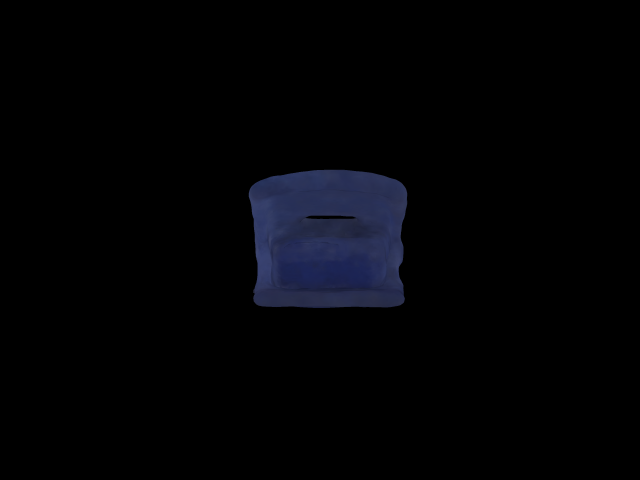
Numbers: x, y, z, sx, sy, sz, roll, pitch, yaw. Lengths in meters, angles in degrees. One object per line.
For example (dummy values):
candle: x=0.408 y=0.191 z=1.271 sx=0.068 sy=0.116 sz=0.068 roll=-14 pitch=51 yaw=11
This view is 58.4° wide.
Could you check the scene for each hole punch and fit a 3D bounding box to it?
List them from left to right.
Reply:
hole punch: x=0.004 y=0.001 z=0.400 sx=0.108 sy=0.091 sz=0.101 roll=0 pitch=0 yaw=0
